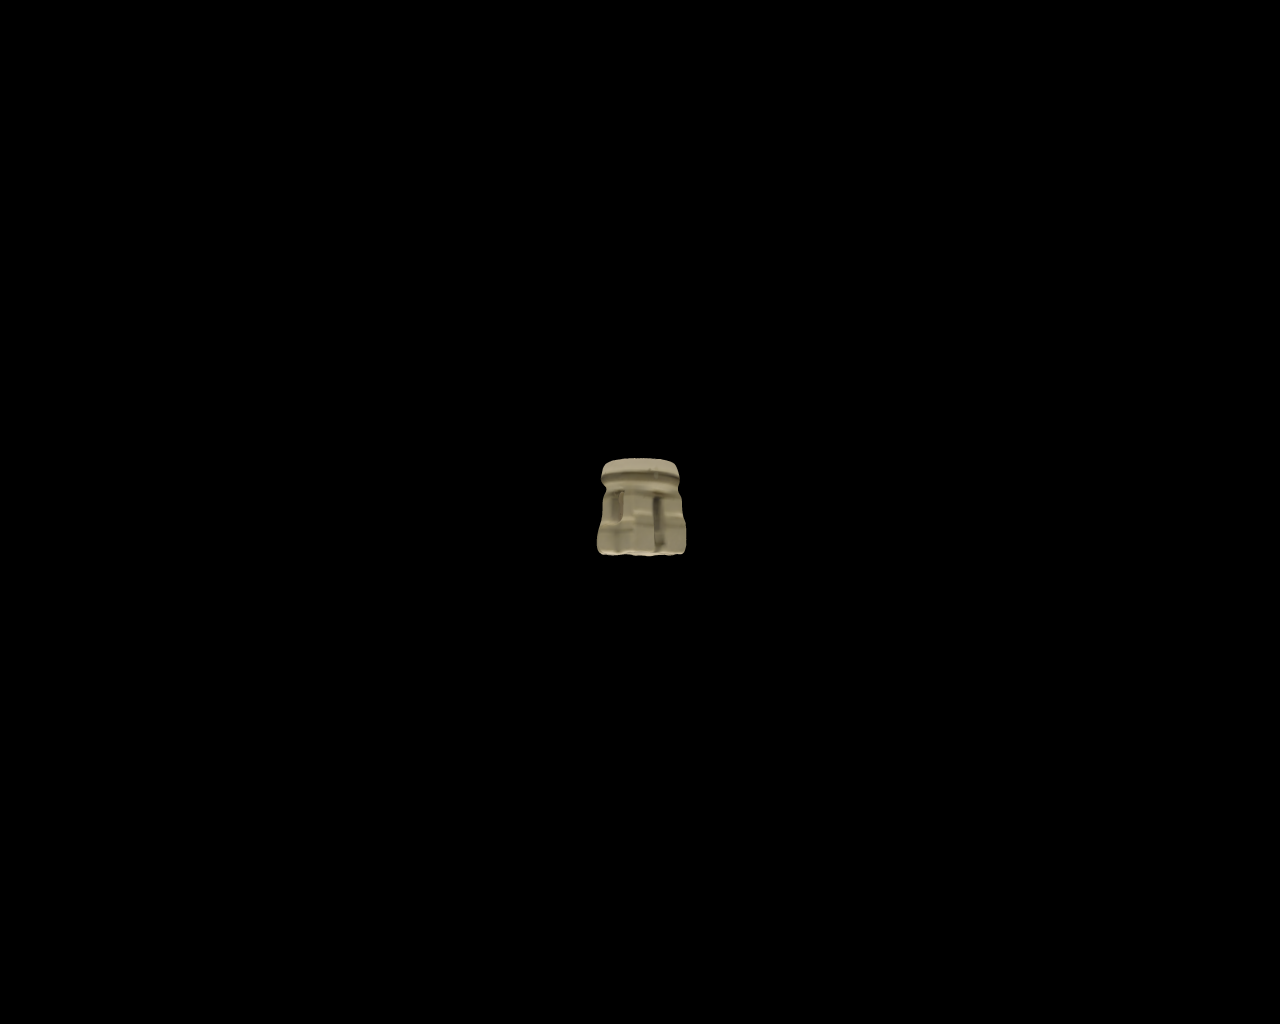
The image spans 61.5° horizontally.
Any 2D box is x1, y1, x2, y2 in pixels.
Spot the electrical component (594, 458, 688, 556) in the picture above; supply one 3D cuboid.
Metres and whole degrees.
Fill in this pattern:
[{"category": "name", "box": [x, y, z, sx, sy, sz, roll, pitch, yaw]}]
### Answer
[{"category": "electrical component", "box": [0.001, -0.003, 0.650, 0.066, 0.055, 0.048, 5, -8, -40]}]
